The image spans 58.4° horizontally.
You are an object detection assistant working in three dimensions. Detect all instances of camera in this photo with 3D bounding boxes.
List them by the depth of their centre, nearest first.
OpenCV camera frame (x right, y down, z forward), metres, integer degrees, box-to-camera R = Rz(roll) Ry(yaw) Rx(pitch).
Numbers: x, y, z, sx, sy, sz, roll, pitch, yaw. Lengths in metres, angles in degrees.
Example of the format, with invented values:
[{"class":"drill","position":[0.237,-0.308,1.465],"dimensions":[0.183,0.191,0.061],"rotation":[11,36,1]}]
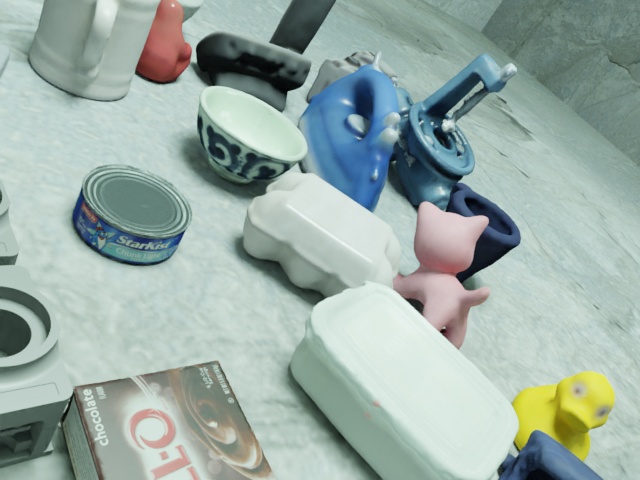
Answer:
[{"class":"camera","position":[0.078,-0.227,0.904],"dimensions":[0.136,0.100,0.144],"rotation":[45,32,19]}]

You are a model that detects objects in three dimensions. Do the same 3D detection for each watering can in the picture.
[{"class":"watering can","position":[-0.211,-0.250,0.561],"dimensions":[0.101,0.194,0.172],"rotation":[-4,47,-47]}]

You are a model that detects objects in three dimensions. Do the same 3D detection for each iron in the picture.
[{"class":"iron","position":[0.055,-0.131,0.701],"dimensions":[0.119,0.141,0.258],"rotation":[21,32,-21]}]

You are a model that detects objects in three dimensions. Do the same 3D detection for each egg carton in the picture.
[{"class":"egg carton","position":[0.005,0.002,0.532],"dimensions":[0.150,0.069,0.107],"rotation":[33,30,-1]}]

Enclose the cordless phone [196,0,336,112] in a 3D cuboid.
[{"class":"cordless phone","position":[-0.065,-0.275,0.749],"dimensions":[0.148,0.185,0.094],"rotation":[3,42,-42]}]

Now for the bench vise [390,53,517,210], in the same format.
[{"class":"bench vise","position":[0.150,-0.175,0.779],"dimensions":[0.207,0.219,0.122],"rotation":[45,31,18]}]

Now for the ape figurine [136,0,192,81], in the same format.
[{"class":"ape figurine","position":[-0.185,-0.240,0.675],"dimensions":[0.078,0.092,0.076],"rotation":[24,31,-16]}]

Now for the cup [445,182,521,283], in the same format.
[{"class":"cup","position":[0.165,-0.005,0.673],"dimensions":[0.092,0.095,0.117],"rotation":[14,35,-30]}]

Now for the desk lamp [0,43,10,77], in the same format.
[{"class":"desk lamp","position":[-0.275,-0.193,0.397],"dimensions":[0.118,0.213,0.203],"rotation":[17,34,-27]}]

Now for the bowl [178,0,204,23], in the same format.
[{"class":"bowl","position":[-0.245,-0.329,0.763],"dimensions":[0.168,0.074,0.167],"rotation":[25,31,-16]}]

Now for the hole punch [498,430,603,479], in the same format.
[{"class":"hole punch","position":[0.186,0.191,0.414],"dimensions":[0.108,0.091,0.101],"rotation":[42,31,15]}]

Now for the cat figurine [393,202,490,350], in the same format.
[{"class":"cat figurine","position":[0.126,0.026,0.566],"dimensions":[0.067,0.117,0.127],"rotation":[16,34,-28]}]

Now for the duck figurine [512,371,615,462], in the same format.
[{"class":"duck figurine","position":[0.227,0.152,0.515],"dimensions":[0.077,0.086,0.105],"rotation":[43,31,16]}]
